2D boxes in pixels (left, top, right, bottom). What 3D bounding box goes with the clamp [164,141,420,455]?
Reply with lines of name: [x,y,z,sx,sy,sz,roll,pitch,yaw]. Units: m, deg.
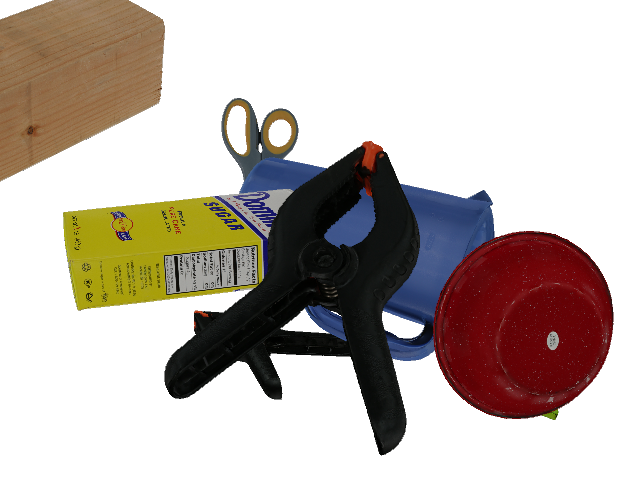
clamp: [0.012,0.026,0.537,0.120,0.171,0.039,23,-26,15]

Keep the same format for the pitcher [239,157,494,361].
pitcher: [0.037,0.007,1.033,0.243,0.145,0.149,16,22,20]

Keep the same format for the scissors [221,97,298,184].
scissors: [-0.059,-0.065,1.194,0.096,0.202,0.016,-11,-7,-13]

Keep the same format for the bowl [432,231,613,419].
bowl: [0.177,0.075,0.871,0.162,0.162,0.055,0,8,-12]

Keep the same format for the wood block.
wood block: [-0.238,-0.136,0.914,0.090,0.091,0.205,31,42,23]

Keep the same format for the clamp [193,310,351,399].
clamp: [-0.075,0.125,1.244,0.210,0.036,0.164,13,21,29]

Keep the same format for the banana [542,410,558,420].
banana: [0.195,0.138,1.171,0.069,0.037,0.198,11,27,-15]

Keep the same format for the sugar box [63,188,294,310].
sugar box: [-0.093,0.003,0.771,0.176,0.048,0.093,-9,26,-12]
